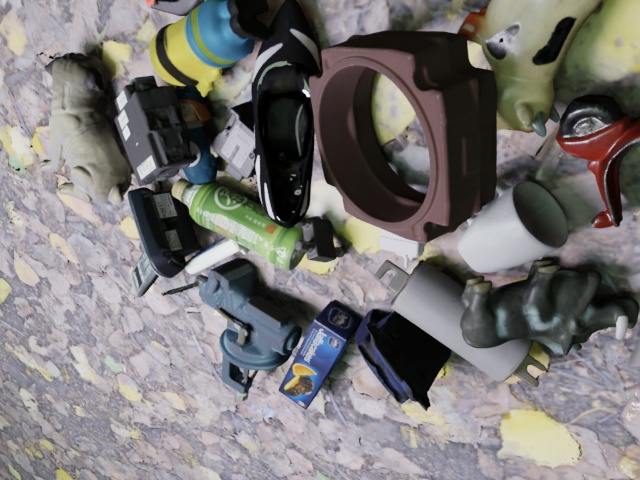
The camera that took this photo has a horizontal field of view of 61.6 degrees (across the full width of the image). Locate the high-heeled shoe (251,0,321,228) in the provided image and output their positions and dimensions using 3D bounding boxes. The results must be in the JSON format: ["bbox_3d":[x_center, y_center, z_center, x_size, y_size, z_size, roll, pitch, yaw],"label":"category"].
[{"bbox_3d":[-0.040,-0.141,0.616,0.086,0.145,0.248,-1,115,-1],"label":"high-heeled shoe"}]

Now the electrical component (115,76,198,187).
[{"bbox_3d":[-0.230,-0.151,0.738,0.115,0.058,0.134,-11,98,53],"label":"electrical component"}]

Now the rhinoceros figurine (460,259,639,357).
[{"bbox_3d":[0.255,0.080,0.607,0.190,0.073,0.112,-8,89,7],"label":"rhinoceros figurine"}]

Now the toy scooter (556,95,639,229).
[{"bbox_3d":[0.320,-0.065,0.508,0.184,0.075,0.135,10,122,30],"label":"toy scooter"}]

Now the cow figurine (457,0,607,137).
[{"bbox_3d":[0.200,-0.185,0.506,0.127,0.085,0.194,39,130,14],"label":"cow figurine"}]

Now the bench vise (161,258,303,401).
[{"bbox_3d":[-0.136,0.161,0.890,0.224,0.129,0.240,20,119,19],"label":"bench vise"}]

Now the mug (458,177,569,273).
[{"bbox_3d":[0.201,-0.014,0.608,0.109,0.081,0.107,43,139,-1],"label":"mug"}]

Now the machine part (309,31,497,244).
[{"bbox_3d":[0.081,-0.110,0.570,0.202,0.087,0.200,28,137,48],"label":"machine part"}]

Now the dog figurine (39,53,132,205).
[{"bbox_3d":[-0.348,-0.167,0.820,0.172,0.121,0.190,31,128,11],"label":"dog figurine"}]

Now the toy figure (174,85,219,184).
[{"bbox_3d":[-0.179,-0.159,0.767,0.064,0.058,0.154,-8,117,-6],"label":"toy figure"}]

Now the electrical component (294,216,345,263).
[{"bbox_3d":[-0.002,-0.002,0.746,0.021,0.094,0.063,-24,66,38],"label":"electrical component"}]

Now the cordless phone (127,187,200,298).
[{"bbox_3d":[-0.288,0.009,0.900,0.184,0.089,0.146,-39,68,46],"label":"cordless phone"}]

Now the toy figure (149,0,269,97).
[{"bbox_3d":[-0.139,-0.246,0.658,0.089,0.082,0.180,27,158,-36],"label":"toy figure"}]

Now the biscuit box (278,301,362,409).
[{"bbox_3d":[-0.003,0.187,0.863,0.063,0.059,0.202,33,129,10],"label":"biscuit box"}]

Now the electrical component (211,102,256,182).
[{"bbox_3d":[-0.110,-0.125,0.749,0.075,0.048,0.119,45,129,1],"label":"electrical component"}]

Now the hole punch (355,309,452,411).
[{"bbox_3d":[0.104,0.155,0.750,0.092,0.116,0.142,-25,102,47],"label":"hole punch"}]

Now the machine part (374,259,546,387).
[{"bbox_3d":[0.180,0.102,0.691,0.243,0.079,0.079,35,130,10],"label":"machine part"}]
